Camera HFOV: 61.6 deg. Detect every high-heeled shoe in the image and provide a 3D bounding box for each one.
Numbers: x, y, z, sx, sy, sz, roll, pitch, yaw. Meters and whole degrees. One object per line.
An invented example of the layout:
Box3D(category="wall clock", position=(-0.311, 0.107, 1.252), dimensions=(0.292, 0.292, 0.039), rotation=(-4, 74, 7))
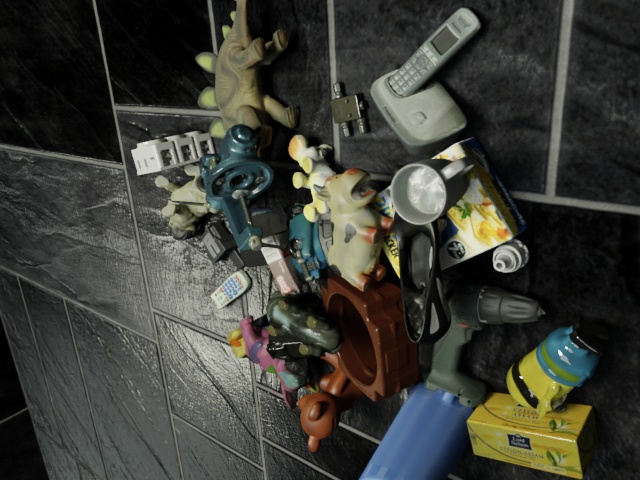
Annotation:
Box3D(category="high-heeled shoe", position=(0.129, 0.022, 0.773), dimensions=(0.086, 0.145, 0.248), rotation=(-20, 97, 43))

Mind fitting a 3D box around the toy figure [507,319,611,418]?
Box3D(category="toy figure", position=(0.348, 0.184, 0.794), dimensions=(0.089, 0.082, 0.180), rotation=(54, 144, 35))

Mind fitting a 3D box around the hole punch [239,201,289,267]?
Box3D(category="hole punch", position=(-0.104, -0.011, 1.108), dimensions=(0.116, 0.092, 0.142), rotation=(-6, 103, 11))

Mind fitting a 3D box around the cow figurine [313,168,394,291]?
Box3D(category="cow figurine", position=(0.052, -0.026, 0.866), dimensions=(0.127, 0.085, 0.194), rotation=(25, 130, 28))

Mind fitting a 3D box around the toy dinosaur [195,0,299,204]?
Box3D(category="toy dinosaur", position=(-0.141, -0.248, 1.021), dimensions=(0.199, 0.105, 0.470), rotation=(25, 126, 38))

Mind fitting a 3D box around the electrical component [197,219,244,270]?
Box3D(category="electrical component", position=(-0.225, 0.021, 1.239), dimensions=(0.075, 0.048, 0.119), rotation=(-38, 80, 44))

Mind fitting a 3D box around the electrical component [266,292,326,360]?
Box3D(category="electrical component", position=(-0.045, 0.170, 1.087), dimensions=(0.115, 0.134, 0.058), rotation=(-7, 139, 11))

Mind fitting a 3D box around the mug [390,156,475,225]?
Box3D(category="mug", position=(0.163, -0.080, 0.728), dimensions=(0.081, 0.107, 0.109), rotation=(52, 128, 11))

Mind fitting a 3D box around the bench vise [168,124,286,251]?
Box3D(category="bench vise", position=(-0.152, -0.074, 0.951), dimensions=(0.223, 0.129, 0.241), rotation=(-45, 56, 39))

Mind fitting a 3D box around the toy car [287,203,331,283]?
Box3D(category="toy car", position=(-0.002, -0.003, 0.986), dimensions=(0.103, 0.162, 0.109), rotation=(-14, 125, 9))

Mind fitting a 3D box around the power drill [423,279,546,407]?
Box3D(category="power drill", position=(0.241, 0.165, 0.878), dimensions=(0.232, 0.086, 0.207), rotation=(14, 120, 38))

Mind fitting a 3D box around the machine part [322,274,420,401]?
Box3D(category="machine part", position=(0.089, 0.163, 0.957), dimensions=(0.202, 0.087, 0.200), rotation=(28, 131, 57))

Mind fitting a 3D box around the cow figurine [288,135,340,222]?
Box3D(category="cow figurine", position=(0.005, -0.115, 0.964), dimensions=(0.068, 0.098, 0.167), rotation=(-41, 61, 49))

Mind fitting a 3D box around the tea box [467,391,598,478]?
Box3D(category="tea box", position=(0.332, 0.300, 0.844), dimensions=(0.170, 0.098, 0.068), rotation=(-6, 105, 40))

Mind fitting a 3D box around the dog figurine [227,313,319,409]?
Box3D(category="dog figurine", position=(-0.097, 0.260, 1.172), dimensions=(0.219, 0.108, 0.191), rotation=(57, 140, 15))

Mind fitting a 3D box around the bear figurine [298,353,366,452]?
Box3D(category="bear figurine", position=(0.010, 0.306, 1.056), dimensions=(0.132, 0.196, 0.120), rotation=(18, 122, 36))

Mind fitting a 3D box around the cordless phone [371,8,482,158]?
Box3D(category="cordless phone", position=(0.174, -0.222, 0.764), dimensions=(0.184, 0.088, 0.147), rotation=(-45, 57, 28))

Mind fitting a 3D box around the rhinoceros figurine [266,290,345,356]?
Box3D(category="rhinoceros figurine", position=(-0.034, 0.144, 0.990), dimensions=(0.191, 0.112, 0.073), rotation=(25, 106, 44))

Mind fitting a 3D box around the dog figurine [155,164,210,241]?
Box3D(category="dog figurine", position=(-0.276, -0.077, 1.227), dimensions=(0.190, 0.172, 0.121), rotation=(90, 173, -69))

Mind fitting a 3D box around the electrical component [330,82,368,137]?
Box3D(category="electrical component", position=(0.050, -0.224, 0.914), dimensions=(0.063, 0.021, 0.094), rotation=(-3, 105, 41))
